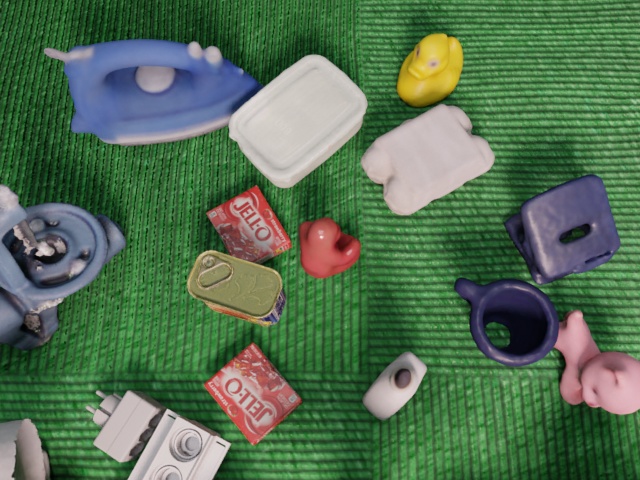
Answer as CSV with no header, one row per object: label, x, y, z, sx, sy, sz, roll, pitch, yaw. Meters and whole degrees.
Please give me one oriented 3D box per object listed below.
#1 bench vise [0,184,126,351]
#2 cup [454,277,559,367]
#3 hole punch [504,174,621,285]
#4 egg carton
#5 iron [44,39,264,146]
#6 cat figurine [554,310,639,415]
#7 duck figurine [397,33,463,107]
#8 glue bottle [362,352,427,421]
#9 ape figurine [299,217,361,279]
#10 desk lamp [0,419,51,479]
bench vise,-0.312,0.037,0.603,0.121,0.220,0.207,22,75,9
cup,0.192,0.090,0.635,0.117,0.095,0.092,36,77,12
hole punch,0.288,-0.011,0.666,0.108,0.091,0.101,-22,73,-5
egg carton,0.132,-0.100,0.711,0.150,0.069,0.107,-30,74,-7
iron,-0.198,-0.206,0.717,0.258,0.141,0.118,-6,72,0
cat figurine,0.295,0.131,0.606,0.067,0.118,0.127,-24,73,-5
duck figurine,0.147,-0.234,0.744,0.077,0.086,0.105,42,78,14
glue bottle,0.079,0.144,0.581,0.037,0.173,0.078,39,78,13
ape figurine,0.006,0.002,0.671,0.077,0.092,0.076,42,78,14
desk lamp,-0.338,0.247,0.541,0.203,0.213,0.118,-12,72,-1
